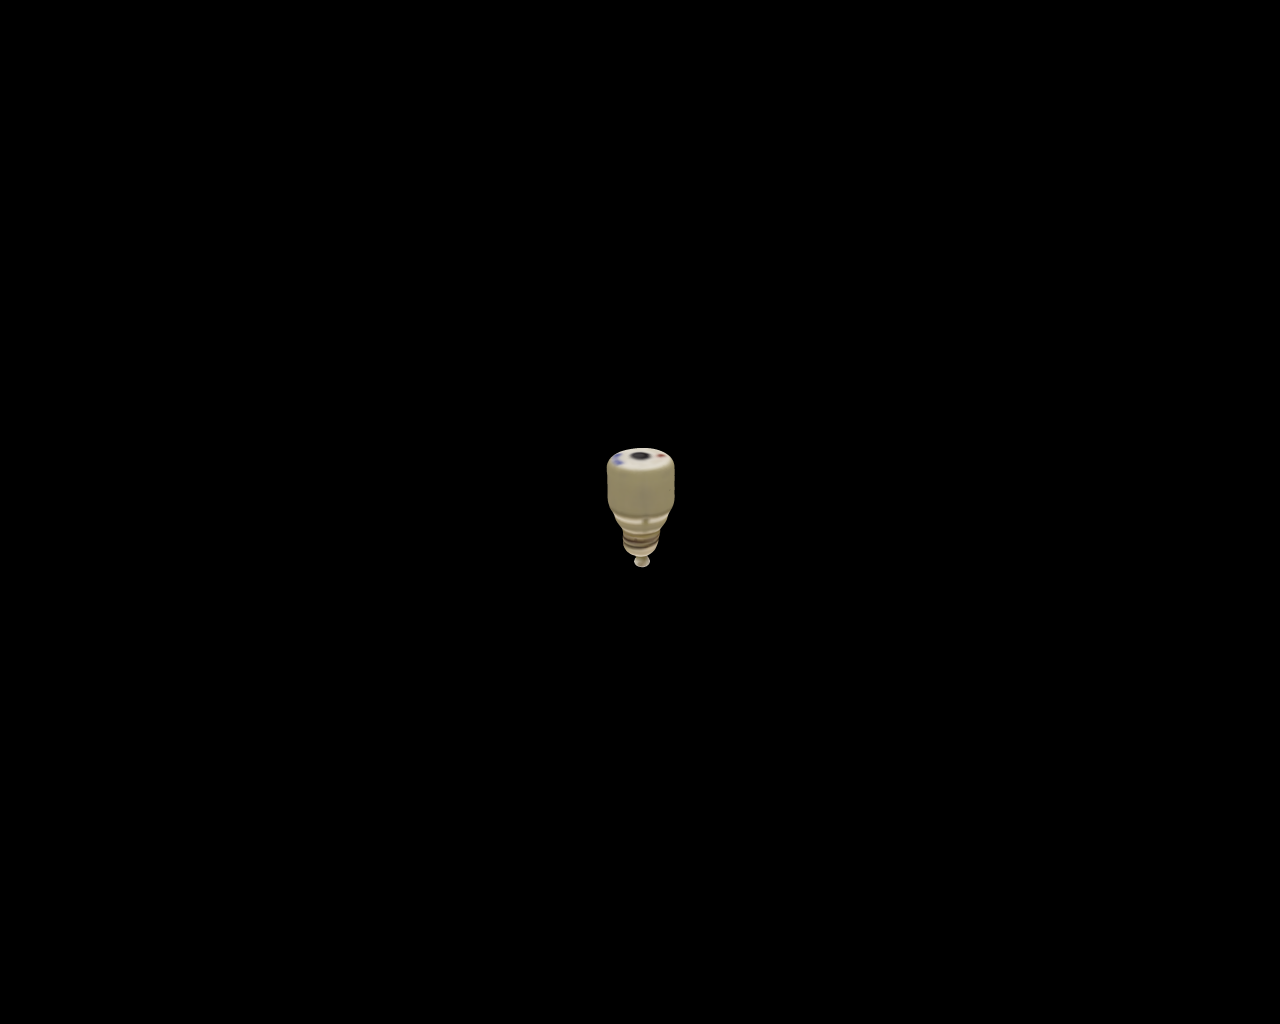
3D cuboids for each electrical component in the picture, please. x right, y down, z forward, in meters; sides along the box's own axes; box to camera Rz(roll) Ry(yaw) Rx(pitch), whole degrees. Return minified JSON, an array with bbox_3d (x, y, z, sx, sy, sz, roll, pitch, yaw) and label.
[{"bbox_3d":[0.001,-0.003,0.650,0.040,0.078,0.040,0,24,0],"label":"electrical component"}]
